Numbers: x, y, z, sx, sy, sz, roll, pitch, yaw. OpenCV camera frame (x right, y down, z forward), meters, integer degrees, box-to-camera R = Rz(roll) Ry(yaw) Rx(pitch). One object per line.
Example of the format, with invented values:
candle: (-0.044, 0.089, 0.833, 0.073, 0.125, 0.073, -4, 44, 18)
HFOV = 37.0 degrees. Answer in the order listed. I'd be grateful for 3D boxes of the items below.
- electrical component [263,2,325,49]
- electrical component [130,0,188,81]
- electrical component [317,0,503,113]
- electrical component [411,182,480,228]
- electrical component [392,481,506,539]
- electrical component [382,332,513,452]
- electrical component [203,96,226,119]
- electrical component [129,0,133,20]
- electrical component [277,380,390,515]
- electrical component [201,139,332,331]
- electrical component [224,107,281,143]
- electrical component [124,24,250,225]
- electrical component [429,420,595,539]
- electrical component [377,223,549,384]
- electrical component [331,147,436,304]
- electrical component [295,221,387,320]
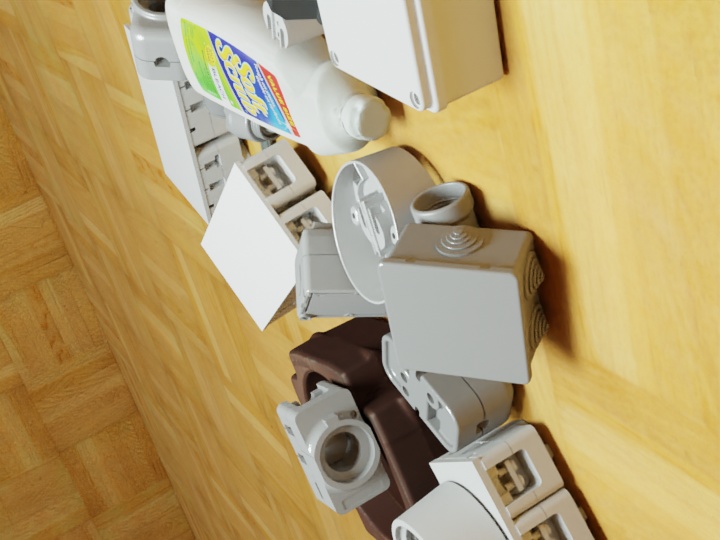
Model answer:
electrical component: (-0.038, -0.176, 0.739, 0.040, 0.046, 0.040, 51, 158, 30)
electrical component: (-0.170, -0.222, 0.954, 0.059, 0.054, 0.095, 93, 179, -55)
electrical component: (0.022, -0.157, 0.596, 0.109, 0.056, 0.108, 39, 150, 50)
electrical component: (0.059, -0.028, 0.699, 0.040, 0.040, 0.046, 29, 147, 58)
electrical component: (0.065, 0.215, 0.779, 0.108, 0.060, 0.108, 51, 158, 30)
electrical component: (0.066, 0.077, 0.786, 0.095, 0.059, 0.053, 49, 157, 33)
electrical component: (-0.121, -0.169, 0.961, 0.045, 0.045, 0.055, 50, 157, 33)
electrical component: (-0.212, -0.262, 1.078, 0.040, 0.040, 0.078, 52, 158, 27)
electrical component: (-0.020, 0.139, 0.845, 0.089, 0.050, 0.056, 67, 161, -11)
electrical component: (-0.076, -0.029, 0.977, 0.105, 0.060, 0.186, 54, 155, 7)
electrical component: (-0.083, -0.130, 0.923, 0.062, 0.043, 0.043, 19, 137, 36)
electrical component: (-0.165, -0.153, 1.071, 0.105, 0.060, 0.186, 46, 155, 39)
electrical component: (0.125, 0.191, 0.784, 0.150, 0.062, 0.089, 62, 161, 2)
electrical component: (0.066, 0.019, 0.672, 0.100, 0.048, 0.099, 5, 130, 23)
electrical component: (0.019, -0.034, 0.754, 0.099, 0.064, 0.099, 51, 158, 30)
electrical component: (0.000, 0.000, 0.828, 0.061, 0.096, 0.061, 114, 154, -67)
